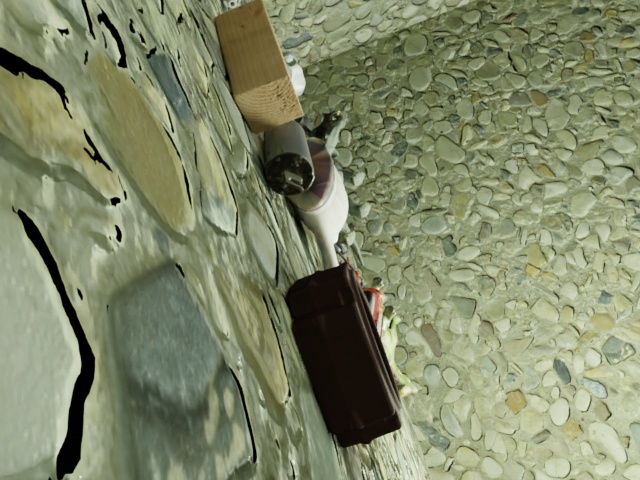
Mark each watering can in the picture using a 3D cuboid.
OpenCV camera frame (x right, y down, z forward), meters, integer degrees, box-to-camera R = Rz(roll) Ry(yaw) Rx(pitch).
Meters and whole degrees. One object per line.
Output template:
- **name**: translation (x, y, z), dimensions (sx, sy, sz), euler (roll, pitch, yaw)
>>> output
- **watering can**: translation (0.003, -0.051, 1.011), dimensions (0.220, 0.104, 0.355), euler (58, 22, -62)

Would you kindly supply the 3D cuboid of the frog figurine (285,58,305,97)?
- **frog figurine**: translation (-0.103, -0.483, 1.498), dimensions (0.157, 0.123, 0.139), euler (100, -9, -76)

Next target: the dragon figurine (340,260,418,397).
- **dragon figurine**: translation (0.150, 0.266, 1.394), dimensions (0.405, 0.121, 0.248), euler (54, 18, -22)
